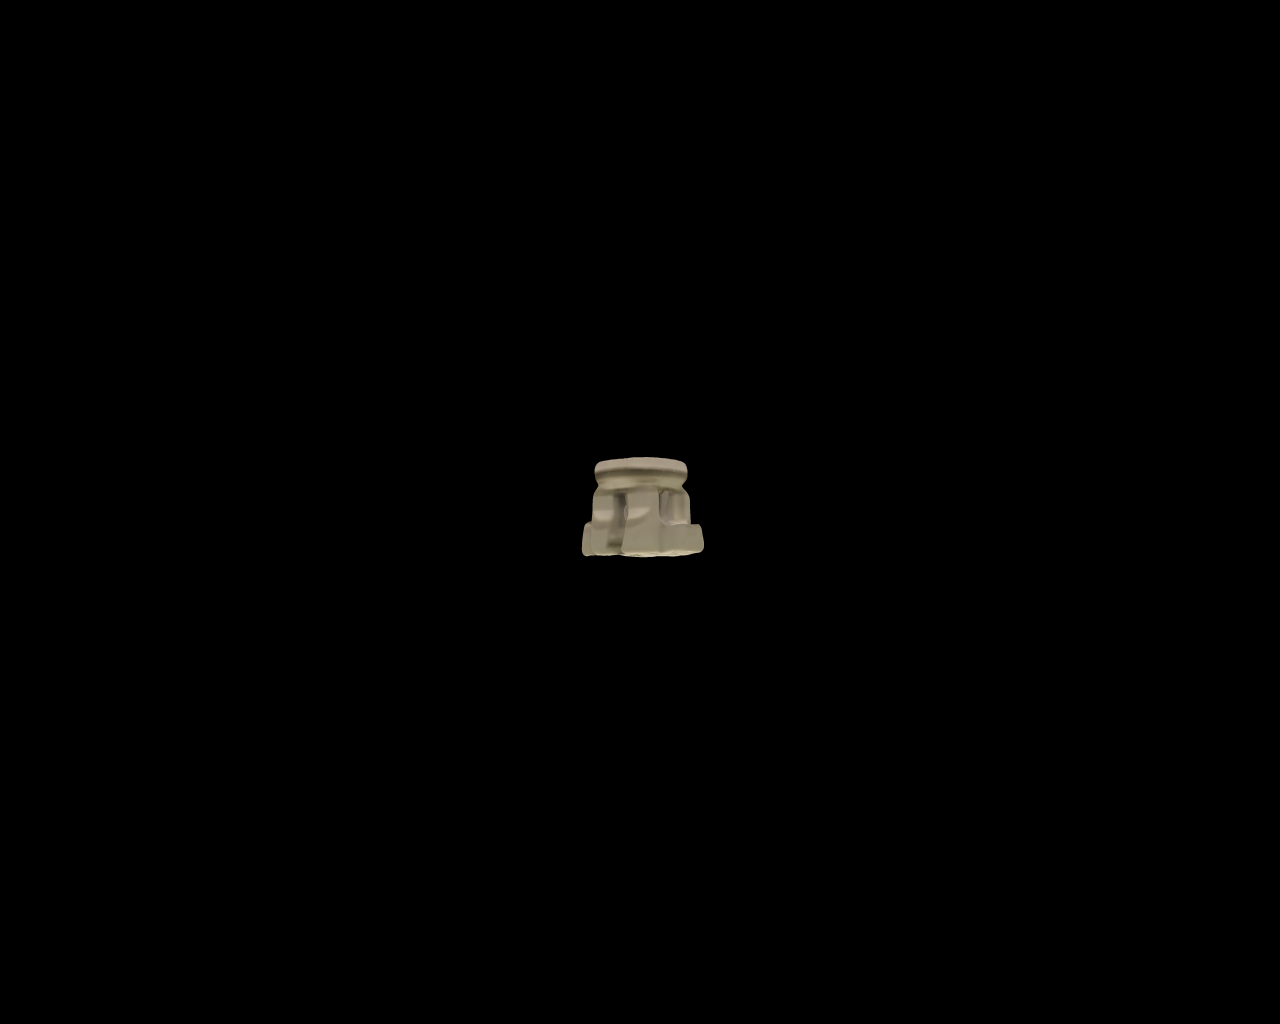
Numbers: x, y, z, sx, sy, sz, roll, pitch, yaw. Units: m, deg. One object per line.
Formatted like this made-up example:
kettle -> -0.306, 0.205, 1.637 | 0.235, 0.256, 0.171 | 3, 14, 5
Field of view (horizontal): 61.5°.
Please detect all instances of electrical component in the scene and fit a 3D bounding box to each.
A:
electrical component -> 0.001, -0.003, 0.650 | 0.078, 0.057, 0.058 | -3, -5, 37
